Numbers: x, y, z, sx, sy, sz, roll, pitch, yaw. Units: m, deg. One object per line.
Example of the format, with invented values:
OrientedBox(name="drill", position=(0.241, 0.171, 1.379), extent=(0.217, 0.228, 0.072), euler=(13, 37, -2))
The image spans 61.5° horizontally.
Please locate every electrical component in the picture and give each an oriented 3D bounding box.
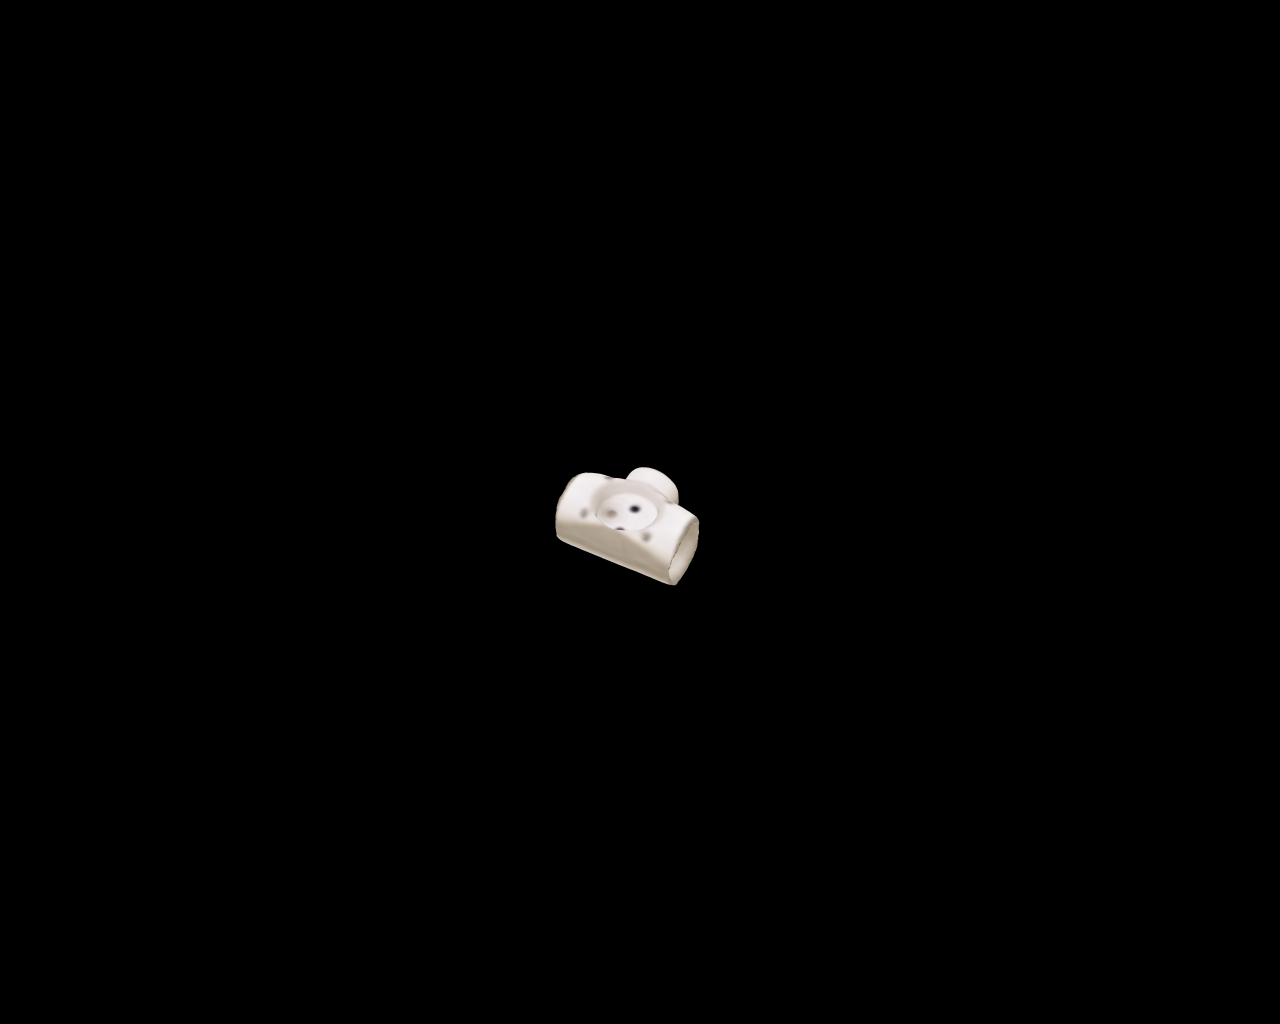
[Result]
OrientedBox(name="electrical component", position=(0.001, -0.003, 0.650), extent=(0.077, 0.079, 0.044), euler=(22, -38, 18))
